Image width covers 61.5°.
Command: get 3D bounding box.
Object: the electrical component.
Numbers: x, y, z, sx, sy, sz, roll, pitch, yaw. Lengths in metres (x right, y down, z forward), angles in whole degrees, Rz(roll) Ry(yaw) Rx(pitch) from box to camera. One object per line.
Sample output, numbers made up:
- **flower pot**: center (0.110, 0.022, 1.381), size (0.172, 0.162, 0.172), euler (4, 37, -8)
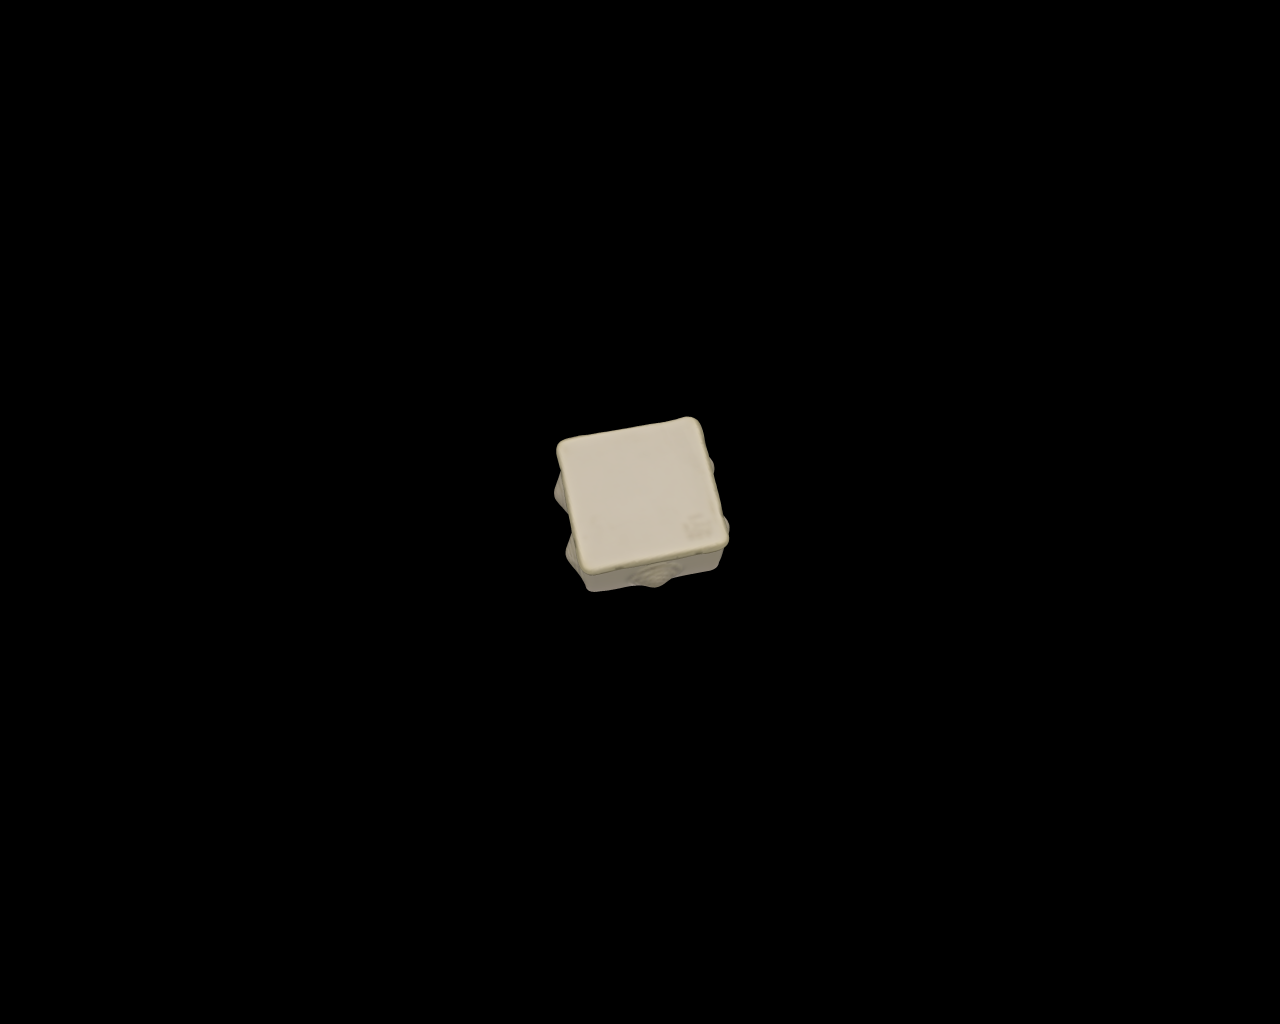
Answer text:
- **electrical component**: center (0.001, -0.003, 0.650), size (0.100, 0.100, 0.048), euler (-11, -24, -5)
